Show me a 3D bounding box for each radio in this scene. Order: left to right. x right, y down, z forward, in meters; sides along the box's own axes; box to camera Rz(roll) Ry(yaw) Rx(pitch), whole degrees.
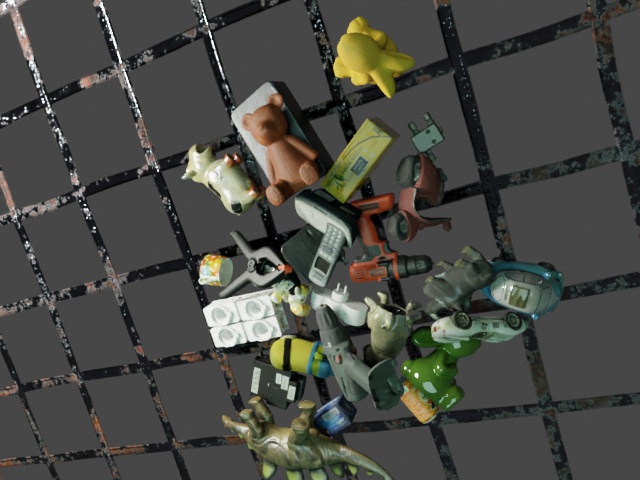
[{"bbox_3d":[-0.082,-0.216,1.170,0.131,0.073,0.229,-31,91,24],"label":"radio"}]

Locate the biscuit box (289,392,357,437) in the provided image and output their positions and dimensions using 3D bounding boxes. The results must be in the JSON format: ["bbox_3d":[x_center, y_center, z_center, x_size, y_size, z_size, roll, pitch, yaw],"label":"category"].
[{"bbox_3d":[-0.003,0.455,1.318,0.202,0.063,0.059,-39,88,23],"label":"biscuit box"}]

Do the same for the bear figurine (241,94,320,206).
[{"bbox_3d":[-0.082,-0.185,1.071,0.120,0.132,0.195,-27,100,16],"label":"bear figurine"}]

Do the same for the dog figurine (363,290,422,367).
[{"bbox_3d":[0.138,0.223,1.157,0.121,0.172,0.190,20,102,24],"label":"dog figurine"}]

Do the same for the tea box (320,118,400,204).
[{"bbox_3d":[0.084,-0.165,1.111,0.068,0.098,0.169,39,114,7],"label":"tea box"}]

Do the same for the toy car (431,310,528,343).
[{"bbox_3d":[0.324,0.180,1.090,0.202,0.073,0.056,4,65,-16],"label":"toy car"}]

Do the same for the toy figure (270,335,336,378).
[{"bbox_3d":[-0.029,0.277,1.265,0.180,0.089,0.082,16,115,12],"label":"toy figure"}]

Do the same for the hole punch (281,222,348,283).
[{"bbox_3d":[-0.015,0.025,1.211,0.116,0.092,0.142,-39,86,-3],"label":"hole punch"}]

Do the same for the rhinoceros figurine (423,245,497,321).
[{"bbox_3d":[0.279,0.095,1.104,0.112,0.073,0.190,42,133,-1],"label":"rhinoceros figurine"}]

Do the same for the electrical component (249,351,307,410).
[{"bbox_3d":[-0.103,0.349,1.329,0.134,0.058,0.114,16,110,14],"label":"electrical component"}]

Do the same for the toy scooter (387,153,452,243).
[{"bbox_3d":[0.215,-0.079,1.091,0.135,0.075,0.183,12,87,-16],"label":"toy scooter"}]

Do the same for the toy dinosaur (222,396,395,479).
[{"bbox_3d":[-0.040,0.481,1.252,0.472,0.105,0.198,3,110,29],"label":"toy dinosaur"}]

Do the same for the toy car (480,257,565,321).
[{"bbox_3d":[0.401,0.096,1.067,0.162,0.103,0.109,15,107,13],"label":"toy car"}]

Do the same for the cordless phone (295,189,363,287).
[{"bbox_3d":[-0.003,-0.004,1.134,0.147,0.089,0.184,32,117,20],"label":"cordless phone"}]

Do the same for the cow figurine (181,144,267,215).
[{"bbox_3d":[-0.229,-0.141,1.236,0.127,0.085,0.195,-40,89,17],"label":"cow figurine"}]

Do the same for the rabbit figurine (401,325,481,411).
[{"bbox_3d":[0.266,0.250,1.164,0.159,0.121,0.170,38,93,11],"label":"rabbit figurine"}]

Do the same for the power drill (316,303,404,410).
[{"bbox_3d":[0.075,0.256,1.130,0.207,0.086,0.231,11,123,54],"label":"power drill"}]

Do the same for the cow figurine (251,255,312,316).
[{"bbox_3d":[-0.075,0.098,1.237,0.167,0.068,0.098,35,106,23],"label":"cow figurine"}]

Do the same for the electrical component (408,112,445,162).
[{"bbox_3d":[0.222,-0.207,1.094,0.063,0.021,0.094,-30,92,22],"label":"electrical component"}]

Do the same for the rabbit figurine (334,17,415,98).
[{"bbox_3d":[0.090,-0.341,1.025,0.162,0.173,0.122,40,109,10],"label":"rabbit figurine"}]
